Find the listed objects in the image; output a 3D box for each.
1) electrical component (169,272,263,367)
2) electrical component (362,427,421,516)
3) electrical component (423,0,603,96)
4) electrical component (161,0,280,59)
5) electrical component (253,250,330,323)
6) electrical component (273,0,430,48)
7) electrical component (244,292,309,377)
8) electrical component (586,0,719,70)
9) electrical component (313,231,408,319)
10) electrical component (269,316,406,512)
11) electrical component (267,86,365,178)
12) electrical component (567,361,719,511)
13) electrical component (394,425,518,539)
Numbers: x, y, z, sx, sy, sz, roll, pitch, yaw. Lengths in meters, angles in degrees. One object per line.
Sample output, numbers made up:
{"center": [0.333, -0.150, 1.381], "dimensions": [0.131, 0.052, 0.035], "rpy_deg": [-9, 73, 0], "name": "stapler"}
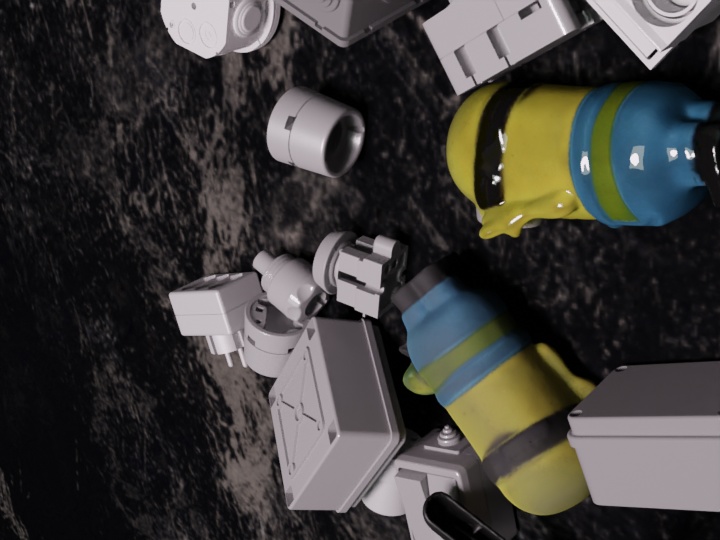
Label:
{"center": [-0.112, 0.046, 0.897], "dimensions": [0.066, 0.047, 0.076], "rpy_deg": [-4, 108, 43], "name": "electrical component"}
{"center": [0.025, 0.154, 0.826], "dimensions": [0.045, 0.045, 0.055], "rpy_deg": [28, 126, 30], "name": "electrical component"}
{"center": [0.087, -0.147, 0.616], "dimensions": [0.089, 0.050, 0.055], "rpy_deg": [-24, 94, 46], "name": "electrical component"}
{"center": [-0.100, -0.192, 0.764], "dimensions": [0.080, 0.051, 0.080], "rpy_deg": [20, 123, 35], "name": "electrical component"}
{"center": [-0.056, 0.008, 0.830], "dimensions": [0.062, 0.043, 0.043], "rpy_deg": [38, 132, 24], "name": "electrical component"}
{"center": [-0.009, -0.191, 0.649], "dimensions": [0.100, 0.100, 0.048], "rpy_deg": [39, 144, 22], "name": "electrical component"}
{"center": [-0.066, 0.052, 0.853], "dimensions": [0.055, 0.055, 0.047], "rpy_deg": [33, 133, 26], "name": "electrical component"}
{"center": [0.139, -0.175, 0.545], "dimensions": [0.121, 0.063, 0.078], "rpy_deg": [51, 135, 11], "name": "electrical component"}
{"center": [0.000, 0.000, 0.773], "dimensions": [0.055, 0.048, 0.066], "rpy_deg": [20, 124, 26], "name": "electrical component"}
{"center": [-0.021, 0.108, 0.803], "dimensions": [0.108, 0.056, 0.108], "rpy_deg": [120, 146, -42], "name": "electrical component"}
{"center": [-0.029, -0.095, 0.747], "dimensions": [0.047, 0.055, 0.055], "rpy_deg": [24, 125, 29], "name": "electrical component"}
{"center": [0.187, 0.094, 0.624], "dimensions": [0.113, 0.078, 0.057], "rpy_deg": [-9, 107, 45], "name": "electrical component"}
{"center": [0.067, 0.160, 0.780], "dimensions": [0.062, 0.061, 0.096], "rpy_deg": [2, 112, 42], "name": "electrical component"}
